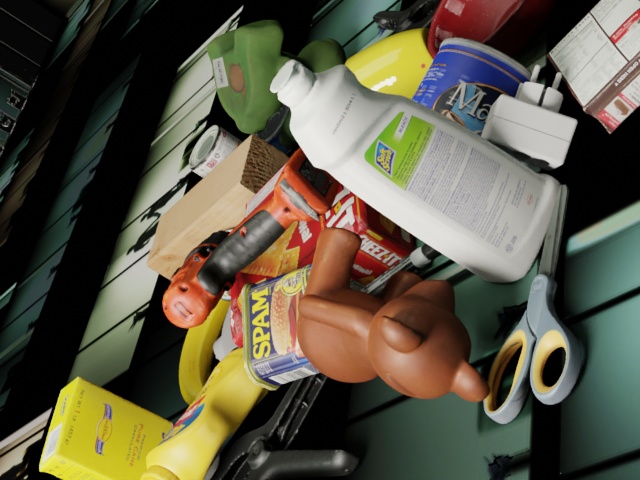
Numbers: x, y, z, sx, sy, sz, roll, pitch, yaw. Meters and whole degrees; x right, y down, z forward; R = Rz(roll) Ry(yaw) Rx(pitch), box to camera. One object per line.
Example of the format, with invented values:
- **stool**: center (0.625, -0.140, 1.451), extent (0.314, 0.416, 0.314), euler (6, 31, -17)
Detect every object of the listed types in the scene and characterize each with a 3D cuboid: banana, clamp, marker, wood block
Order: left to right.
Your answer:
- **banana**: center (-0.131, 0.126, 1.243), extent (0.070, 0.037, 0.197), euler (-22, 40, 23)
- **wood block**: center (-0.116, -0.026, 1.325), extent (0.206, 0.090, 0.090), euler (-37, 31, 38)
- **clamp**: center (-0.041, 0.204, 0.980), extent (0.210, 0.036, 0.164), euler (-47, 26, 15)
- **marker**: center (0.077, 0.028, 0.987), extent (0.121, 0.020, 0.020), euler (-40, 30, 35)
- **clamp**: center (0.105, -0.251, 1.239), extent (0.172, 0.039, 0.120), euler (-25, 43, 40)

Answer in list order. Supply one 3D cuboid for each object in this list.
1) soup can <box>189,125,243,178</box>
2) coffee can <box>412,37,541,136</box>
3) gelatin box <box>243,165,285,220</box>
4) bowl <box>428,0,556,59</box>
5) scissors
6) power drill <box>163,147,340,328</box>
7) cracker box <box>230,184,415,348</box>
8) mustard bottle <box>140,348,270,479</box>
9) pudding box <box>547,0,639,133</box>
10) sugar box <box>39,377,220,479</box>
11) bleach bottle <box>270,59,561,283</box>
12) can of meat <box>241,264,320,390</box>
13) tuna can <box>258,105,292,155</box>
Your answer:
- **soup can**: center (-0.110, -0.094, 1.377), extent (0.069, 0.102, 0.068), euler (-43, 28, 29)
- **coffee can**: center (0.121, -0.093, 0.948), extent (0.140, 0.102, 0.103), euler (-61, 25, -6)
- **gelatin box**: center (-0.032, -0.037, 1.196), extent (0.089, 0.073, 0.030), euler (-43, 29, 37)
- **bowl**: center (0.180, -0.230, 1.054), extent (0.162, 0.055, 0.162), euler (-43, 29, 30)
- **scissors**: center (0.175, 0.043, 0.789), extent (0.096, 0.016, 0.201), euler (-4, 59, 63)
- **power drill**: center (-0.064, -0.008, 1.031), extent (0.188, 0.057, 0.184), euler (-43, 10, 20)
- **cracker box**: center (-0.007, 0.001, 1.097), extent (0.214, 0.072, 0.164), euler (-42, 35, 32)
- **mustard bottle**: center (-0.116, 0.190, 1.035), extent (0.096, 0.058, 0.191), euler (-42, 7, 45)
- **pudding box**: center (0.242, -0.152, 0.872), extent (0.090, 0.039, 0.113), euler (-48, 24, 23)
- **sugar box**: center (-0.185, 0.216, 1.063), extent (0.048, 0.176, 0.093), euler (-39, 31, 40)
- **bleach bottle**: center (0.072, -0.065, 0.827), extent (0.068, 0.250, 0.102), euler (-7, 55, 59)
- **can of meat**: center (-0.022, 0.078, 0.983), extent (0.084, 0.057, 0.102), euler (-21, 58, 29)
- **tuna can**: center (-0.053, -0.149, 1.418), extent (0.086, 0.033, 0.086), euler (-42, 29, 30)
